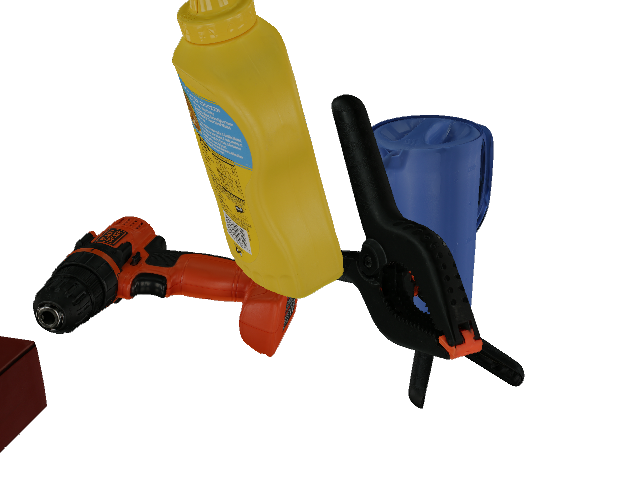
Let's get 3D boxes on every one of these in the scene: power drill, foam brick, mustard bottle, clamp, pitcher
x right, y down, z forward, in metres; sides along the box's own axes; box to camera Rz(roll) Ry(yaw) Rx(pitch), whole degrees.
[{"bbox_3d":[-0.118,0.039,0.863,0.188,0.057,0.184,13,24,7],"label":"power drill"},{"bbox_3d":[-0.224,0.103,0.694,0.053,0.051,0.078,6,29,22],"label":"foam brick"},{"bbox_3d":[-0.040,-0.064,0.599,0.058,0.191,0.096,-28,38,-17],"label":"mustard bottle"},{"bbox_3d":[0.047,0.002,0.784,0.036,0.165,0.210,-12,39,-34],"label":"clamp"},{"bbox_3d":[0.135,-0.025,1.284,0.149,0.243,0.145,-1,24,6],"label":"pitcher"},{"bbox_3d":[0.132,0.096,1.091,0.120,0.171,0.039,0,-44,-14],"label":"clamp"}]
